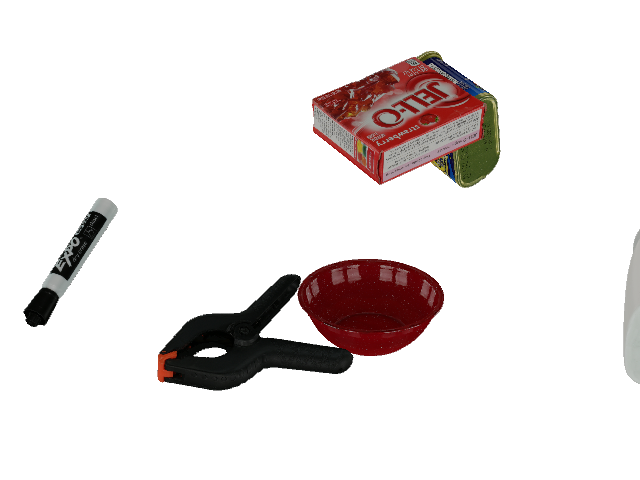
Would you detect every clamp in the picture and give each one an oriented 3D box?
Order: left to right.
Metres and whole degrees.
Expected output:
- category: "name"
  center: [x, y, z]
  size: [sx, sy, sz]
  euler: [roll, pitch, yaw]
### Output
- category: "clamp"
  center: [-0.067, 0.084, 0.962]
  size: [0.171, 0.039, 0.120]
  euler: [-6, 38, -19]

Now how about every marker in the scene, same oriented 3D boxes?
- category: "marker"
  center: [-0.191, 0.016, 0.815]
  size: [0.020, 0.121, 0.020]
  euler: [16, -36, 12]

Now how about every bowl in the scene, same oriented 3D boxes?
- category: "bowl"
  center: [0.055, 0.081, 1.188]
  size: [0.162, 0.055, 0.162]
  euler: [0, 28, 0]

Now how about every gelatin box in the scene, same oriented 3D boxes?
- category: "gelatin box"
  center: [0.051, -0.080, 0.690]
  size: [0.089, 0.030, 0.073]
  euler: [-26, 47, -25]

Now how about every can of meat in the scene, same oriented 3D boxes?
- category: "can of meat"
  center: [0.117, -0.109, 0.975]
  size: [0.057, 0.102, 0.084]
  euler: [-32, 49, -15]

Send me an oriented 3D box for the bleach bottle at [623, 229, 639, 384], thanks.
- category: "bleach bottle"
  center: [0.272, 0.031, 0.763]
  size: [0.103, 0.068, 0.250]
  euler: [8, 21, 16]
